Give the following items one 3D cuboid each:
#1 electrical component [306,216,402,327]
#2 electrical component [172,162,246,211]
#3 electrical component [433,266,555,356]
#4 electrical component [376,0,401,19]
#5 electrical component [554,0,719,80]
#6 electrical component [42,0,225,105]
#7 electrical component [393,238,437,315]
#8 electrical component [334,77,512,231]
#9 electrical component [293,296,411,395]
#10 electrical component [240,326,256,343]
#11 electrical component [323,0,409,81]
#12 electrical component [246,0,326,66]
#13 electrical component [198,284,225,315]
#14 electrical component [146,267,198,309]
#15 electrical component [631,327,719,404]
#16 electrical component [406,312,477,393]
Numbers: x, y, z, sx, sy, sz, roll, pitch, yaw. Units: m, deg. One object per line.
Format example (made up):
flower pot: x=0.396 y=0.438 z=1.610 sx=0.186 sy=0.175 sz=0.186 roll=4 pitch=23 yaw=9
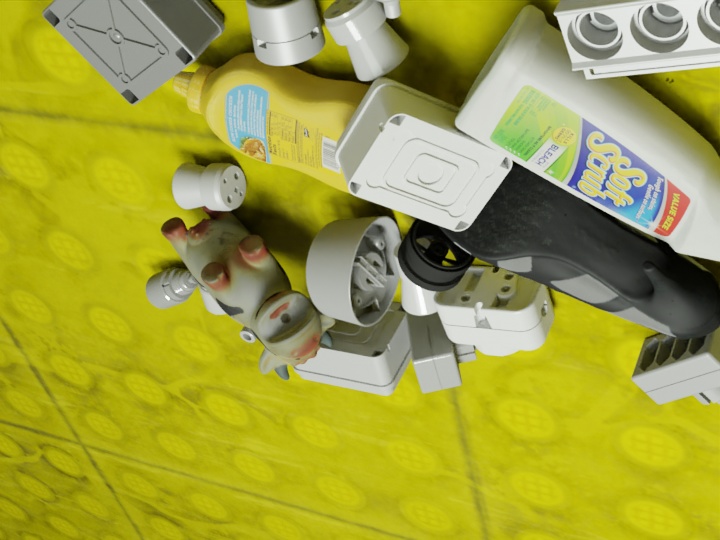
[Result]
electrical component: x=0.000 y=0.000 z=0.961 sx=0.064 sy=0.099 sz=0.099 roll=5 pitch=137 yaw=39
electrical component: x=-0.141 y=-0.078 z=1.008 sx=0.055 sy=0.045 sz=0.045 roll=5 pitch=137 yaw=30
electrical component: x=0.121 y=0.036 z=0.956 sx=0.095 sy=0.053 sz=0.059 roll=4 pitch=136 yaw=31
electrical component: x=0.019 y=-0.206 z=0.757 sx=0.035 sy=0.035 sz=0.061 roll=12 pitch=142 yaw=23
electrical component: x=0.191 y=-0.165 z=0.663 sx=0.121 sy=0.063 sz=0.078 roll=0 pitch=134 yaw=34
electrical component: x=-0.185 y=-0.205 z=0.878 sx=0.108 sy=0.056 sz=0.109 roll=46 pitch=141 yaw=-20
electrical component: x=0.053 y=0.003 z=0.975 sx=0.044 sy=0.044 sz=0.065 roll=7 pitch=133 yaw=28
electrical component: x=0.046 y=-0.087 z=0.810 sx=0.113 sy=0.057 sz=0.078 roll=18 pitch=122 yaw=-27
electrical component: x=-0.008 y=0.072 z=1.067 sx=0.113 sy=0.078 sz=0.057 roll=8 pitch=136 yaw=27
electrical component: x=-0.103 y=0.047 z=1.114 sx=0.048 sy=0.062 sz=0.048 roll=19 pitch=142 yaw=15
electrical component: x=0.004 y=-0.175 z=0.795 sx=0.045 sy=0.045 sz=0.055 roll=-7 pitch=130 yaw=39
electrical component: x=-0.057 y=-0.189 z=0.813 sx=0.055 sy=0.055 sz=0.047 roll=11 pitch=136 yaw=24
electrical component: x=-0.149 y=0.012 z=1.123 sx=0.040 sy=0.040 sz=0.078 roll=13 pitch=140 yaw=21
electrical component: x=-0.199 y=0.017 z=1.163 sx=0.078 sy=0.040 sz=0.040 roll=-18 pitch=122 yaw=45
electrical component: x=0.289 y=0.087 z=0.907 sx=0.076 sy=0.047 sz=0.083 roll=41 pitch=142 yaw=-15
electrical component: x=0.088 y=0.071 z=1.017 sx=0.077 sy=0.065 sz=0.047 roll=-13 pitch=132 yaw=6
